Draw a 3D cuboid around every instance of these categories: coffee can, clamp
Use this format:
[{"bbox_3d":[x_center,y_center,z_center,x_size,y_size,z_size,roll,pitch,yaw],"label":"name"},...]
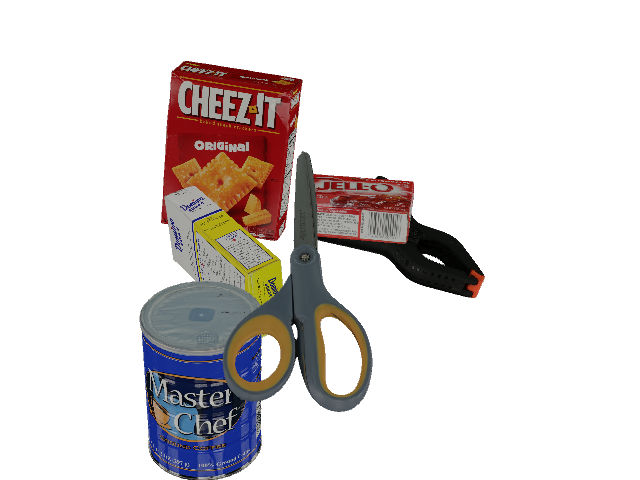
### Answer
[{"bbox_3d":[-0.101,0.121,0.925,0.103,0.140,0.103,1,30,-1],"label":"coffee can"},{"bbox_3d":[0.094,0.005,1.257,0.210,0.036,0.164,38,42,26],"label":"clamp"}]

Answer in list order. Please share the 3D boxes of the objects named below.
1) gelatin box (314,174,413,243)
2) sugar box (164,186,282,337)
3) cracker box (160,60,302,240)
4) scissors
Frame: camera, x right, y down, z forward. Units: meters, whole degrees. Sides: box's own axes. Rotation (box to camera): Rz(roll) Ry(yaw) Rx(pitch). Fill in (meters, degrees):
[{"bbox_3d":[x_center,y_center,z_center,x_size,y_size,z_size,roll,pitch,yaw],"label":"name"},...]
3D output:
[{"bbox_3d":[0.029,-0.027,0.859,0.089,0.030,0.073,5,23,6],"label":"gelatin box"},{"bbox_3d":[-0.103,0.020,1.142,0.048,0.093,0.176,-23,42,-25],"label":"sugar box"},{"bbox_3d":[-0.120,-0.116,1.415,0.164,0.214,0.072,10,23,6],"label":"cracker box"},{"bbox_3d":[-0.026,0.024,0.664,0.096,0.202,0.016,-14,-39,-9],"label":"scissors"}]
